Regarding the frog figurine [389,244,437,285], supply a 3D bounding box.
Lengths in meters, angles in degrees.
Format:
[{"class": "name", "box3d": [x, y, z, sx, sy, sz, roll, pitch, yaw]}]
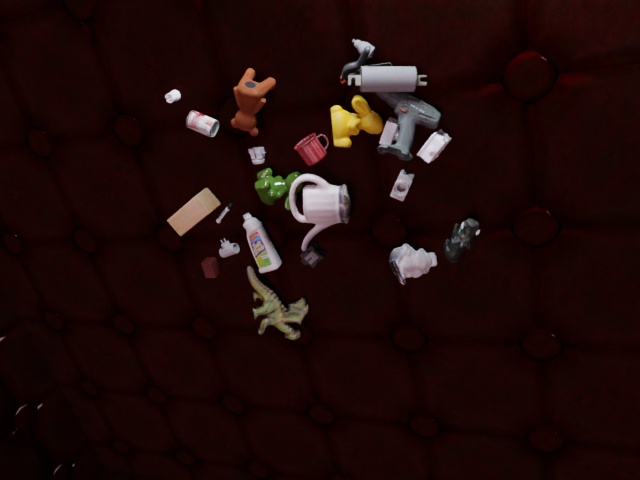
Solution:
[{"class": "frog figurine", "box3d": [0.339, 0.073, 1.882, 0.160, 0.123, 0.136, -28, 100, -6]}]

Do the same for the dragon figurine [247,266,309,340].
[{"class": "dragon figurine", "box3d": [-0.169, 0.280, 2.206, 0.243, 0.125, 0.402, -5, 120, 4]}]

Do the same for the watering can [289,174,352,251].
[{"class": "watering can", "box3d": [0.006, -0.095, 1.891, 0.224, 0.106, 0.339, 1, 129, 10]}]
